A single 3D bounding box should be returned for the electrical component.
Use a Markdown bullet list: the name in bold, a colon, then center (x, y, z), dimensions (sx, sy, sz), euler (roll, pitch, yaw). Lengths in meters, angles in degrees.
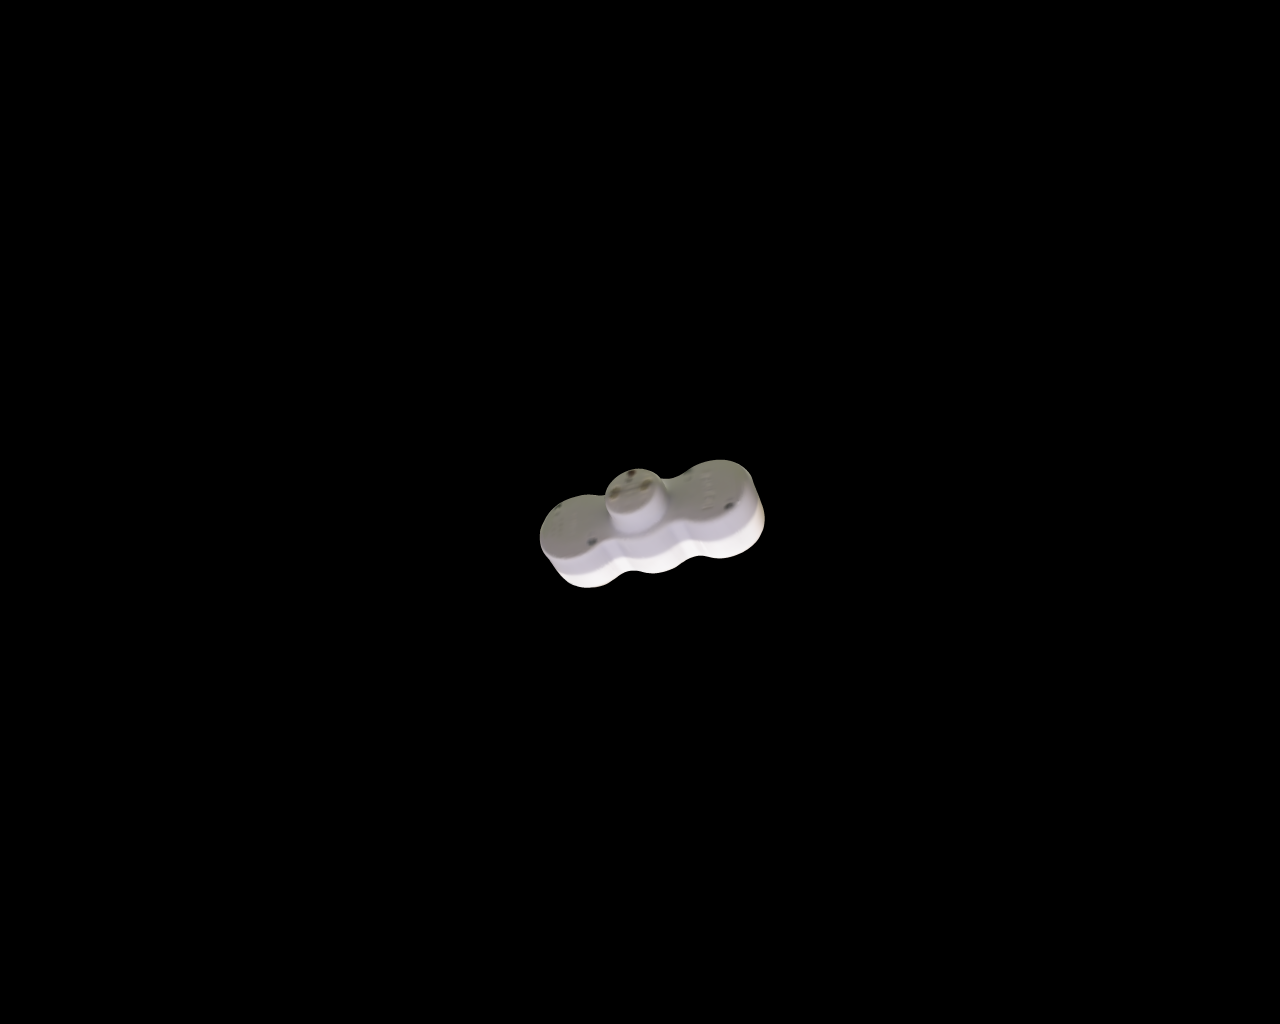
- **electrical component**: center (0.001, -0.003, 0.650), dimensions (0.138, 0.052, 0.073), euler (-14, -43, 15)
